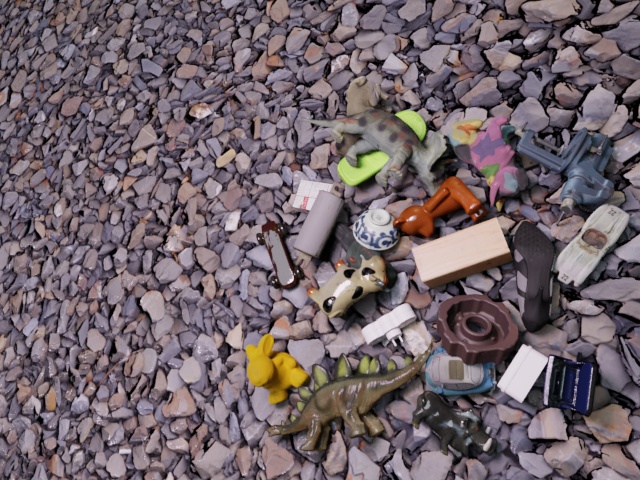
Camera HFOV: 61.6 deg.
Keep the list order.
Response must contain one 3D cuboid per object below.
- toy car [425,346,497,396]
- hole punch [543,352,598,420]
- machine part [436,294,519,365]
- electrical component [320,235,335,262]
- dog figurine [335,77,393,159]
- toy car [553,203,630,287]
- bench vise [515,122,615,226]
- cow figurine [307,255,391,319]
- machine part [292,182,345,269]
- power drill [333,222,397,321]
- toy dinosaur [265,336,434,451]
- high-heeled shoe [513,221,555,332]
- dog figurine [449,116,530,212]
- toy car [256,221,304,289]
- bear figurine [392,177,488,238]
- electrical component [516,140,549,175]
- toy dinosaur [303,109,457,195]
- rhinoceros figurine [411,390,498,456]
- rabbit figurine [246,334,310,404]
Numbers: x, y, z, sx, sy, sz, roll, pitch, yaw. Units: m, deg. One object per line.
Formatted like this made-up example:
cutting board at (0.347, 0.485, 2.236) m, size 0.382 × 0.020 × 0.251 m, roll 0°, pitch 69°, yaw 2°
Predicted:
toy car at (0.306, 0.295, 1.196) m, size 0.162 × 0.102 × 0.109 m, roll -3°, pitch 74°, yaw 26°
hole punch at (0.498, 0.292, 1.095) m, size 0.092 × 0.115 × 0.142 m, roll 7°, pitch 78°, yaw 14°
machine part at (0.344, 0.196, 1.187) m, size 0.179 × 0.056 × 0.179 m, roll -1°, pitch 41°, yaw 1°
electrical component at (-0.003, -0.004, 1.464) m, size 0.075 × 0.047 × 0.119 m, roll 6°, pitch 76°, yaw 25°
dog figurine at (0.095, -0.325, 1.455) m, size 0.121 × 0.172 × 0.190 m, roll 25°, pitch 78°, yaw 40°
toy car at (0.593, 0.012, 1.177) m, size 0.074 × 0.056 × 0.201 m, roll 39°, pitch 92°, yaw 29°
bench vise at (0.542, -0.174, 1.210) m, size 0.241 × 0.128 × 0.223 m, roll 31°, pitch 81°, yaw 9°
cow figurine at (0.081, 0.111, 1.291) m, size 0.195 × 0.085 × 0.127 m, roll -43°, pitch 59°, yaw 0°
machine part at (-0.003, -0.040, 1.404) m, size 0.079 × 0.079 × 0.243 m, roll 23°, pitch 86°, yaw 29°
power drill at (0.070, 0.088, 1.391) m, size 0.232 × 0.086 × 0.207 m, roll 36°, pitch 84°, yaw 27°
toy dinosaur at (0.073, 0.372, 1.280) m, size 0.472 × 0.105 × 0.198 m, roll -23°, pitch 64°, yaw 15°
high-heeled shoe at (0.480, 0.083, 1.220) m, size 0.086 × 0.145 × 0.249 m, roll 2°, pitch 45°, yaw 12°
dog figurine at (0.404, -0.180, 1.298) m, size 0.192 × 0.108 × 0.219 m, roll -2°, pitch 78°, yaw 28°
toy car at (-0.112, 0.042, 1.498) m, size 0.089 × 0.053 × 0.202 m, roll -26°, pitch 69°, yaw 10°
bear figurine at (0.286, -0.060, 1.308) m, size 0.196 × 0.120 × 0.132 m, roll -41°, pitch 65°, yaw 10°
electrical component at (0.514, -0.195, 1.298) m, size 0.063 × 0.021 × 0.094 m, roll -21°, pitch 67°, yaw 18°
toy dinosaur at (0.165, -0.257, 1.359) m, size 0.405 × 0.131 × 0.192 m, roll 40°, pitch 70°, yaw 13°
rhinoceros figurine at (0.292, 0.403, 1.173) m, size 0.190 × 0.073 × 0.112 m, roll 34°, pitch 103°, yaw 11°
rabbit figurine at (-0.122, 0.320, 1.348) m, size 0.122 × 0.173 × 0.162 m, roll -31°, pitch 68°, yaw 18°
